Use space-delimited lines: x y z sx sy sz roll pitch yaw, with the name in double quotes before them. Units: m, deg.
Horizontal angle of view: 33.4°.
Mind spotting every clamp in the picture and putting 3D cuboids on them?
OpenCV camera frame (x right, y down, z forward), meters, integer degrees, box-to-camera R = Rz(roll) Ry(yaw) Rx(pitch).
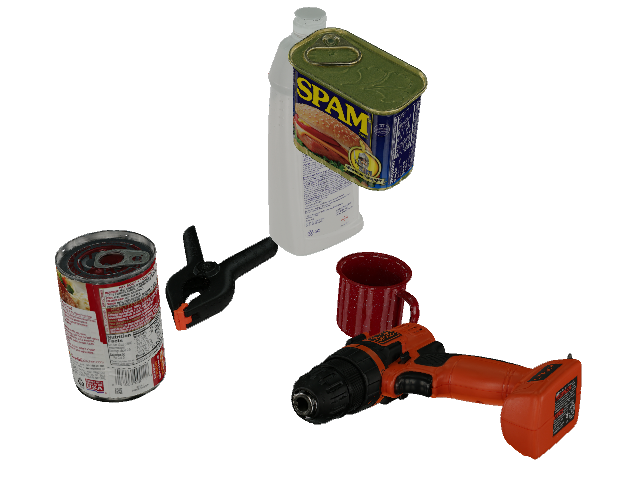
"clamp" -0.120 0.040 1.244 0.120 0.039 0.171 -2 39 13

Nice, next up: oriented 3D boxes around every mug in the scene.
"mug" 0.072 0.075 1.311 0.117 0.081 0.093 23 32 32

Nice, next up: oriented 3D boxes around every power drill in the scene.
"power drill" 0.093 0.114 0.825 0.188 0.057 0.184 10 17 32

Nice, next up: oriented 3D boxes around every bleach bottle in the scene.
"bleach bottle" -0.004 -0.110 1.060 0.102 0.251 0.068 -25 43 -32

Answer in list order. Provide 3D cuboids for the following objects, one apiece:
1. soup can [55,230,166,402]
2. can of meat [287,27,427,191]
"soup can" -0.144 0.053 0.745 0.068 0.102 0.068 -1 29 0
"can of meat" 0.025 -0.095 0.786 0.102 0.084 0.057 33 55 26
